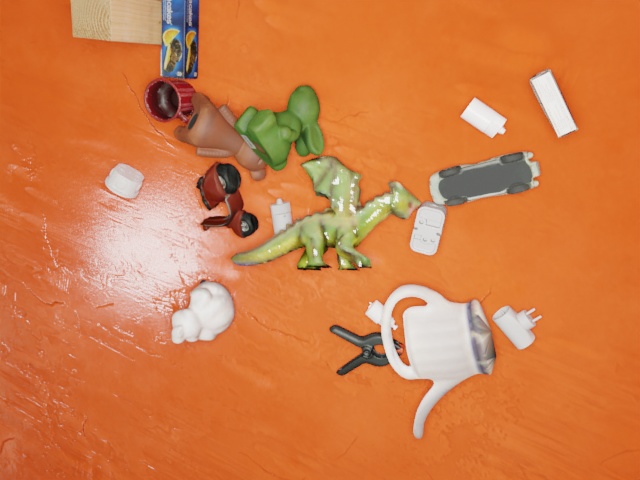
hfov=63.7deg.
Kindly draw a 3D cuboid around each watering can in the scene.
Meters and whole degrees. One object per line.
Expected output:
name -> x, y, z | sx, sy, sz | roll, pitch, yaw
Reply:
watering can -> 0.252, 0.251, 1.071 | 0.223, 0.105, 0.345 | -11, 101, 22

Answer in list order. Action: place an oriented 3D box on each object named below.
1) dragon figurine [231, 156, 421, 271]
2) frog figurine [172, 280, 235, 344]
dragon figurine -> 0.003, -0.054, 1.082 | 0.410, 0.122, 0.244 | 2, 86, 14
frog figurine -> -0.277, 0.176, 1.213 | 0.123, 0.161, 0.135 | 12, 110, 15
